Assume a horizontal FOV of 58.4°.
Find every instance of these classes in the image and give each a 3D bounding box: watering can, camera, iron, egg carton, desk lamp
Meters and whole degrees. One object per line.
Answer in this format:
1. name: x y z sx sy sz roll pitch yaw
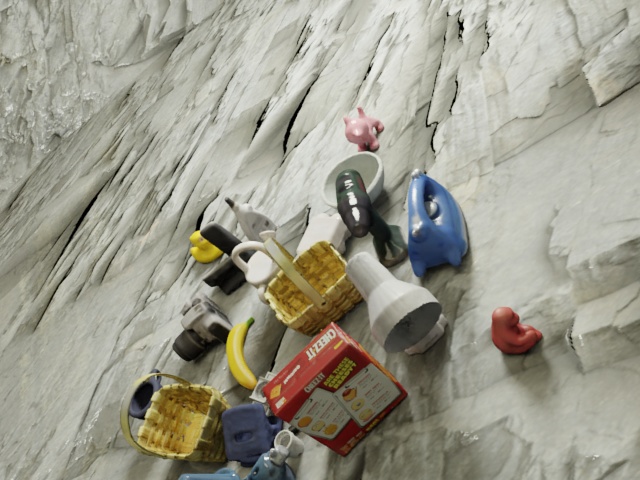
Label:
1. watering can: -0.120 0.059 1.286 0.101 0.195 0.172 -35 41 11
2. camera: -0.299 0.211 1.376 0.137 0.101 0.142 -46 40 -3
3. iron: 0.213 -0.061 1.154 0.118 0.142 0.258 -20 45 26
4. egg carton: 0.012 0.005 1.320 0.107 0.070 0.150 1 57 40
5. desk lamp: 0.135 0.120 1.006 0.118 0.214 0.202 -42 40 2

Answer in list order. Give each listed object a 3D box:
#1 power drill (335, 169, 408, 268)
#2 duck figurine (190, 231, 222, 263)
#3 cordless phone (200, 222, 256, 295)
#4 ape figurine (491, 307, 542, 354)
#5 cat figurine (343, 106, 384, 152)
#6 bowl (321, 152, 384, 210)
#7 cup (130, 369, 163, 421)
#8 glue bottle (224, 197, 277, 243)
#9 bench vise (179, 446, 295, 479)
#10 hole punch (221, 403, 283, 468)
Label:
1. power drill: 0.102 -0.038 1.174 0.075 0.209 0.229 -32 41 14
2. duck figurine: -0.323 0.011 1.579 0.104 0.086 0.077 -22 45 24
3. cordless phone: -0.254 0.037 1.423 0.147 0.186 0.094 -40 40 5
4. ape figurine: 0.310 0.141 0.937 0.076 0.092 0.077 -31 42 15
5. cat figurine: 0.102 -0.286 1.458 0.067 0.118 0.128 -12 49 32
6. bowl: 0.089 -0.125 1.364 0.167 0.075 0.167 -22 45 24
7. cup: -0.369 0.363 1.307 0.091 0.095 0.118 -14 48 31
8. glue bottle: -0.183 -0.056 1.453 0.037 0.174 0.078 9 62 43
9. bench vise: -0.157 0.420 0.985 0.121 0.220 0.207 20 70 47
10. hole punch: -0.133 0.377 1.102 0.108 0.091 0.101 -21 45 25
